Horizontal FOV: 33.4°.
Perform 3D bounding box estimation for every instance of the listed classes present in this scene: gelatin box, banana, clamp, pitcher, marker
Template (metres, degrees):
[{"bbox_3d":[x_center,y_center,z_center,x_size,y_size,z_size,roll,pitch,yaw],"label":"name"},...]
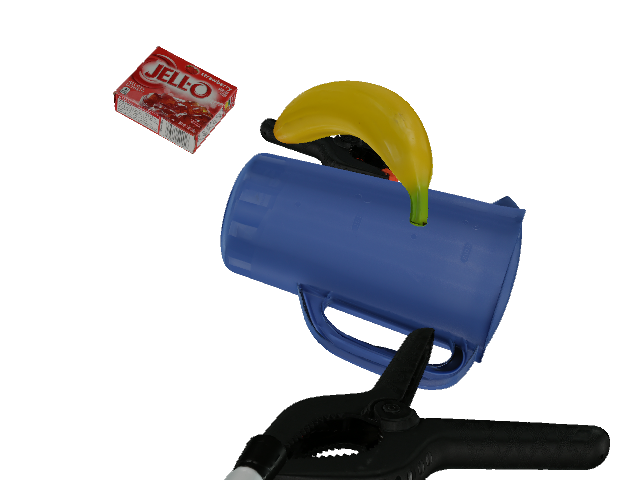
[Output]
[{"bbox_3d":[-0.133,-0.131,0.979,0.089,0.073,0.030,29,-35,8],"label":"gelatin box"},{"bbox_3d":[0.022,-0.075,0.724,0.037,0.070,0.198,21,9,-34],"label":"banana"},{"bbox_3d":[0.039,0.108,0.626,0.209,0.036,0.165,-10,24,-27],"label":"clamp"},{"bbox_3d":[0.016,-0.096,1.134,0.120,0.039,0.172,-15,36,-23],"label":"clamp"},{"bbox_3d":[0.040,0.016,0.898,0.243,0.145,0.149,16,18,11],"label":"pitcher"},{"bbox_3d":[-0.041,0.112,0.414,0.020,0.020,0.121,0,23,21],"label":"marker"}]
